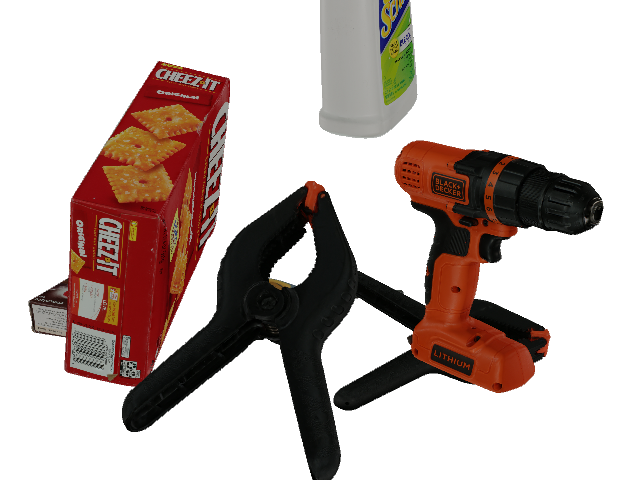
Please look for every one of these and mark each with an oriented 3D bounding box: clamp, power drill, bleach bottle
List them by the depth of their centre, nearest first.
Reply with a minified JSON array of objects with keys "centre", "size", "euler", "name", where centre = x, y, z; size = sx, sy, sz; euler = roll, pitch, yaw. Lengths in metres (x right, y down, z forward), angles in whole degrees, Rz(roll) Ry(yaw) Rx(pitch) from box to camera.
[{"centre":[-0.019,0.049,0.581],"size":[0.120,0.171,0.039],"euler":[24,-21,14],"name":"clamp"},{"centre":[0.136,0.021,0.846],"size":[0.057,0.188,0.185],"euler":[-17,26,-39],"name":"power drill"},{"centre":[0.034,-0.217,0.873],"size":[0.068,0.251,0.102],"euler":[11,35,26],"name":"bleach bottle"},{"centre":[0.111,0.103,1.019],"size":[0.210,0.164,0.036],"euler":[6,-43,8],"name":"clamp"}]

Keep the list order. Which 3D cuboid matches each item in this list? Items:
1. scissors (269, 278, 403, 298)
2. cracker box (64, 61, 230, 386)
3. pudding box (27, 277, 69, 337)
[{"centre":[-0.004,0.068,1.190],"size":[0.201,0.016,0.096],"euler":[6,24,-2],"name":"scissors"},{"centre":[-0.130,-0.017,0.833],"size":[0.072,0.164,0.213],"euler":[13,36,2],"name":"cracker box"},{"centre":[-0.219,0.067,1.066],"size":[0.114,0.039,0.089],"euler":[5,19,21],"name":"pudding box"}]
